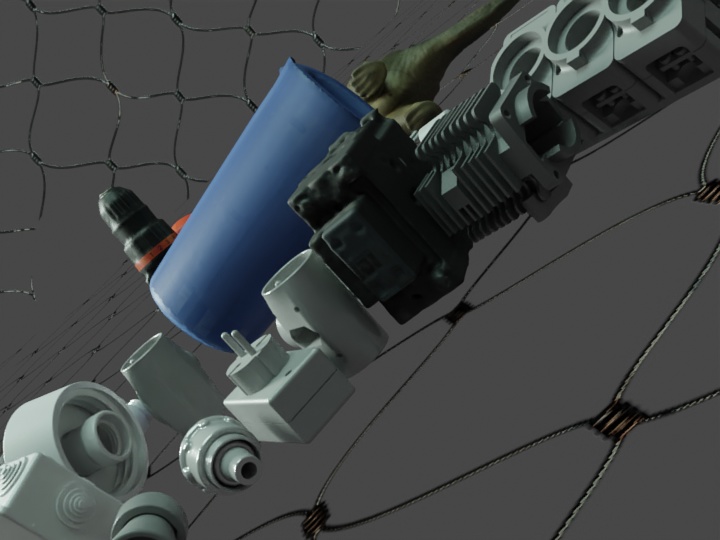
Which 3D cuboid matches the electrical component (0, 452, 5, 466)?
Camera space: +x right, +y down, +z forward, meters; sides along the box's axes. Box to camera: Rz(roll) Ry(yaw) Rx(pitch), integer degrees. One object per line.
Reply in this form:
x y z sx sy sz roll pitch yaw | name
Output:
-0.286 0.208 0.888 0.063 0.079 0.121 -60 6 20 | electrical component

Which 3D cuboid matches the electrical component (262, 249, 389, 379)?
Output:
-0.031 0.032 0.710 0.043 0.077 0.079 -48 14 -26 | electrical component

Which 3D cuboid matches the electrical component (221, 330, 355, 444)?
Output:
-0.058 0.066 0.677 0.047 0.075 0.083 -47 14 -24 | electrical component

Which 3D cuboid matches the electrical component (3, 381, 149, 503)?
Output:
-0.209 0.137 0.823 0.060 0.108 0.108 -29 17 24 | electrical component

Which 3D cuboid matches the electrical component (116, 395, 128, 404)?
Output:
-0.259 0.161 1.016 0.079 0.044 0.077 -27 19 47 | electrical component

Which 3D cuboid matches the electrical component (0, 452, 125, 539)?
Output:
-0.209 0.168 0.729 0.100 0.100 0.048 -25 34 51 | electrical component

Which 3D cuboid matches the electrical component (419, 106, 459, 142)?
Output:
0.089 -0.129 0.976 0.078 0.040 0.040 -35 14 27 | electrical component

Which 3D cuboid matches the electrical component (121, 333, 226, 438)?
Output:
-0.147 0.088 0.862 0.044 0.077 0.079 -40 13 6 | electrical component

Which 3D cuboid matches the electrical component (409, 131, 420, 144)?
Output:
0.033 -0.101 1.006 0.075 0.047 0.083 -52 13 -2 | electrical component

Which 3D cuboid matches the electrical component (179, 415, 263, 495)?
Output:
-0.078 0.115 0.649 0.048 0.048 0.062 -46 20 -19 | electrical component

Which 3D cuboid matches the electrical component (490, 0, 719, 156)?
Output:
0.161 -0.145 0.704 0.150 0.062 0.089 -28 43 44 | electrical component

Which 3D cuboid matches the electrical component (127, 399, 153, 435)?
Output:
-0.205 0.134 0.972 0.035 0.035 0.061 -28 16 45 | electrical component

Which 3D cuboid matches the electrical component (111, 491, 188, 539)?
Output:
-0.125 0.160 0.630 0.045 0.045 0.055 -40 13 5 | electrical component
